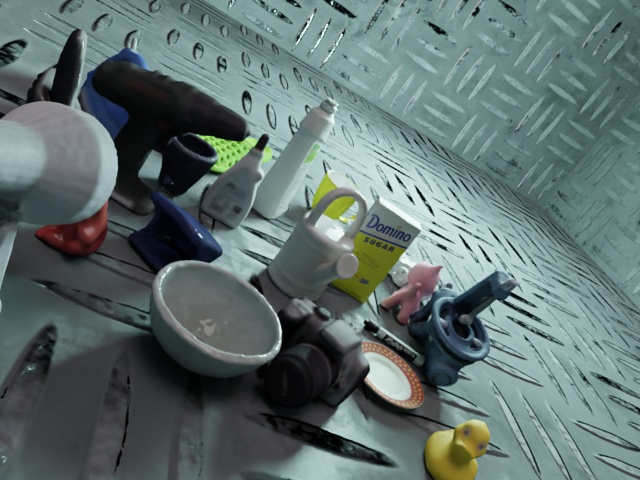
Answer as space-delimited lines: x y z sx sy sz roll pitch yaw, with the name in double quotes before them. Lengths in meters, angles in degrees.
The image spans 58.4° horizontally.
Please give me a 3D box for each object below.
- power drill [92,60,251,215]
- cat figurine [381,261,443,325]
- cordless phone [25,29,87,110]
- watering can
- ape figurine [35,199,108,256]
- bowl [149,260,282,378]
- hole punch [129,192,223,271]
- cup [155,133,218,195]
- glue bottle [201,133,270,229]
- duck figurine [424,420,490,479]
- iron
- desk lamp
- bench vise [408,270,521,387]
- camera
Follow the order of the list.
"power drill" -0.241 -0.147 0.845 0.230 0.208 0.075 33 23 -6
"cat figurine" 0.187 0.088 1.097 0.067 0.117 0.128 40 23 12
"cordless phone" -0.377 -0.236 0.861 0.094 0.185 0.147 21 26 -30
"watering can" 0.010 0.004 0.917 0.101 0.194 0.172 4 38 -51
"ape figurine" -0.289 -0.027 0.696 0.076 0.092 0.077 10 33 -46
"bowl" -0.133 0.105 0.677 0.168 0.074 0.167 29 23 -14
"hole punch" -0.192 -0.011 0.799 0.108 0.091 0.101 43 24 18
"cup" -0.241 -0.127 0.954 0.118 0.095 0.091 14 30 -41
"glue bottle" -0.130 -0.105 0.963 0.078 0.173 0.037 30 23 -11
"duck figurine" 0.196 0.279 0.777 0.077 0.086 0.105 42 24 16
"iron" -0.333 -0.250 1.007 0.119 0.141 0.257 15 30 -40
"desk lamp" -0.302 -0.024 0.514 0.118 0.213 0.203 36 23 3
"bench vise" 0.237 0.115 0.981 0.122 0.219 0.207 22 26 -28
"camera" -0.016 0.144 0.728 0.143 0.100 0.137 43 24 17
